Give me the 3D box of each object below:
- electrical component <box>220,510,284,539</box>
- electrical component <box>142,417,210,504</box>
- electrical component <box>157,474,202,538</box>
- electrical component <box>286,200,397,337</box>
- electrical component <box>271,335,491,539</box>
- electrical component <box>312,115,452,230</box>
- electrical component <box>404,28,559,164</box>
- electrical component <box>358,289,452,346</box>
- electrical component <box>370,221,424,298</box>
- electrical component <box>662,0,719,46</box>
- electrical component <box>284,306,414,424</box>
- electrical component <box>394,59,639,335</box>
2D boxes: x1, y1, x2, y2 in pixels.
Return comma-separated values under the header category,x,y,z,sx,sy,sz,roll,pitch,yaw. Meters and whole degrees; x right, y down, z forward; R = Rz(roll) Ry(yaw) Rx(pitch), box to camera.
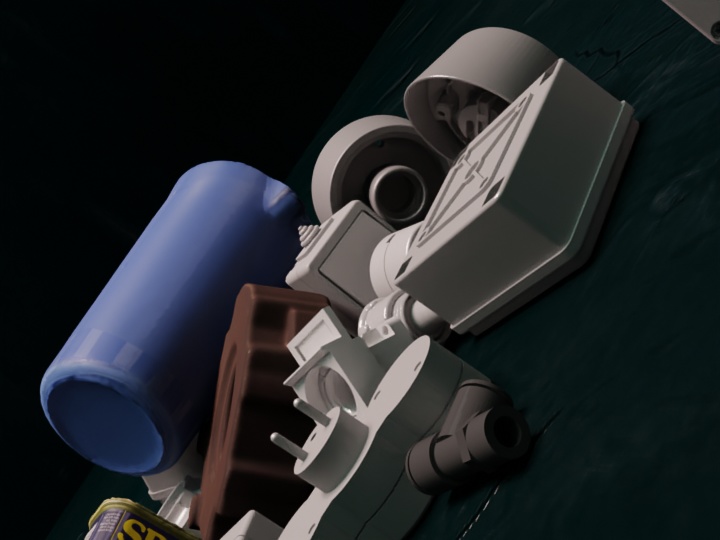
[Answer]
category,x,y,z,sx,sy,sz,roll,pitch,yaw
electrical component,-0.069,0.184,0.567,0.083,0.047,0.075,-48,12,37
electrical component,-0.112,0.119,0.845,0.109,0.056,0.108,-19,21,14
electrical component,-0.114,0.184,0.768,0.089,0.056,0.050,-44,15,50
electrical component,0.000,0.000,0.709,0.061,0.096,0.061,-54,9,-19
electrical component,-0.006,0.089,0.500,0.138,0.074,0.052,-56,9,-7
electrical component,0.023,-0.057,0.783,0.108,0.108,0.060,-55,16,2
electrical component,0.079,-0.093,0.641,0.064,0.099,0.099,-54,7,-32
electrical component,0.032,0.030,0.608,0.062,0.048,0.048,-37,20,52
electrical component,0.041,-0.002,0.653,0.055,0.055,0.047,-59,14,-24
electrical component,0.163,-0.177,0.481,0.108,0.109,0.056,-47,10,41
electrical component,0.003,0.058,0.571,0.064,0.081,0.042,-23,-15,-45
electrical component,0.080,-0.036,0.559,0.109,0.056,0.108,-42,16,54
